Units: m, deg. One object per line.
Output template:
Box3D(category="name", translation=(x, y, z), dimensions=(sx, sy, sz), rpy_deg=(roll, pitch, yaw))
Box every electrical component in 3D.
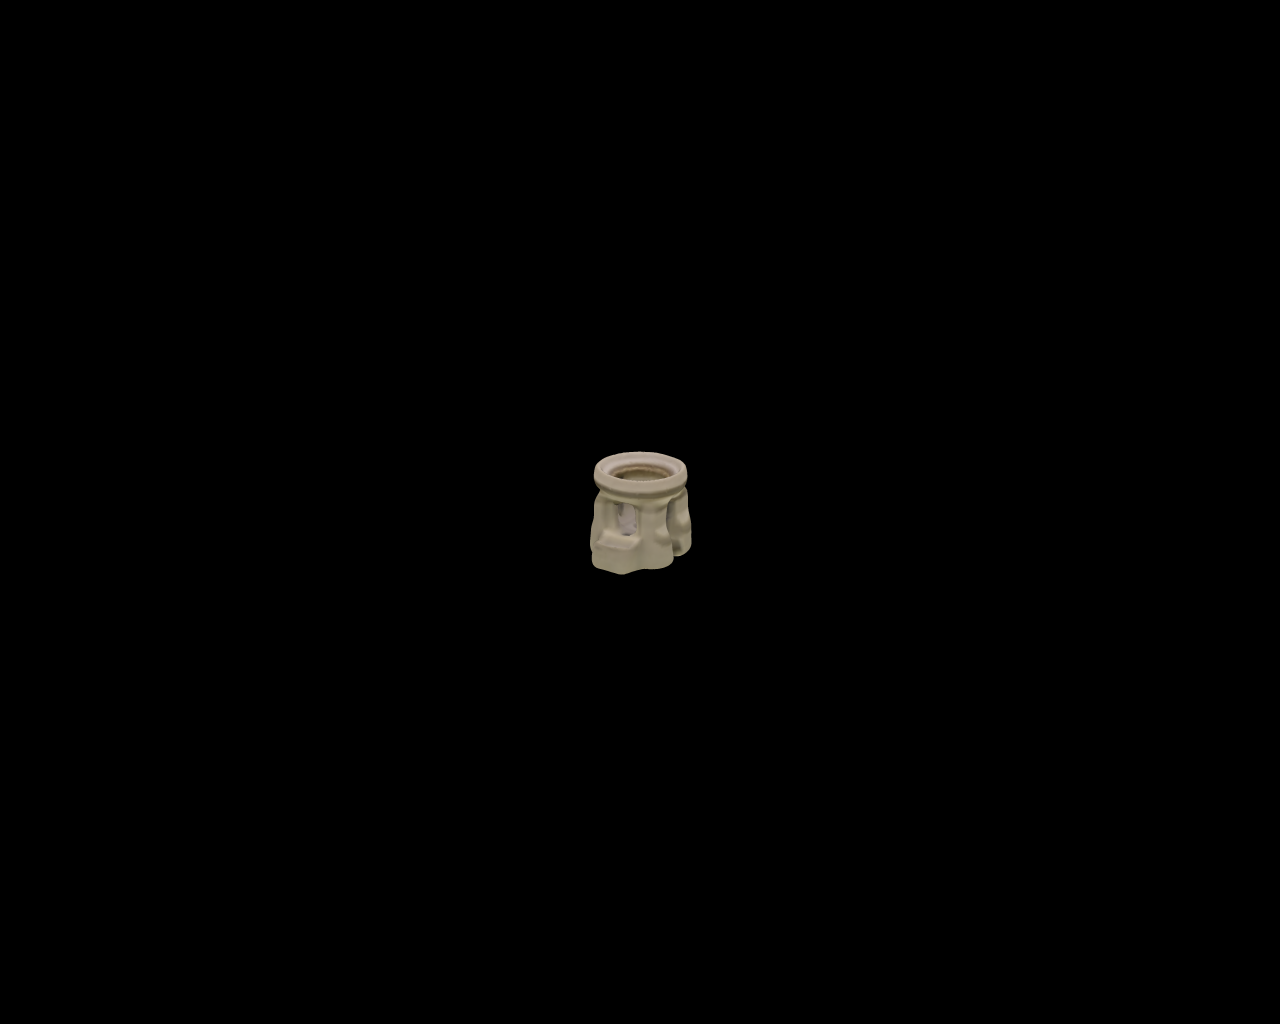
Box3D(category="electrical component", translation=(0.001, -0.003, 0.650), dimensions=(0.058, 0.056, 0.078), rpy_deg=(13, 26, 29))
